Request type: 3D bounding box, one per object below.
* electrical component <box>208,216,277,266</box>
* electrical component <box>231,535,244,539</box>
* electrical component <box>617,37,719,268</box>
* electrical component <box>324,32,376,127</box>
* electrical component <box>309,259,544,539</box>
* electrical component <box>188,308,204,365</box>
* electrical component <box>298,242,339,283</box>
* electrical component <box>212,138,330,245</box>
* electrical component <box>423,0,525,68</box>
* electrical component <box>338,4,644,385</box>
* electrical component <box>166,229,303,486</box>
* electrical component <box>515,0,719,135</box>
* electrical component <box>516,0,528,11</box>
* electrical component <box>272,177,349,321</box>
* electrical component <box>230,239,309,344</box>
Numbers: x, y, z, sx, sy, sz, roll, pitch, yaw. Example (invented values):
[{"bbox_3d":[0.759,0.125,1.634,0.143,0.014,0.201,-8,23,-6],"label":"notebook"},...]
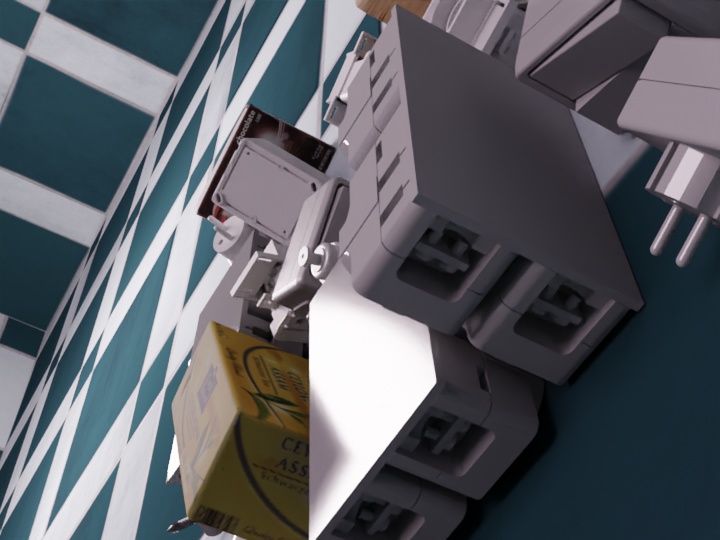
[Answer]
[{"bbox_3d":[-0.099,-0.021,0.925,0.043,0.079,0.077,-48,36,7],"label":"electrical component"},{"bbox_3d":[-0.058,0.170,0.639,0.062,0.043,0.043,-64,17,7],"label":"electrical component"},{"bbox_3d":[0.125,-0.037,0.376,0.075,0.047,0.083,-63,17,6],"label":"electrical component"},{"bbox_3d":[0.009,-0.151,0.878,0.081,0.042,0.064,-67,21,-5],"label":"electrical component"},{"bbox_3d":[0.026,0.044,0.534,0.105,0.060,0.186,-56,20,28],"label":"electrical component"},{"bbox_3d":[-0.131,0.075,0.977,0.079,0.043,0.077,-62,18,12],"label":"electrical component"},{"bbox_3d":[0.000,0.000,0.651,0.040,0.078,0.040,-35,48,52],"label":"electrical component"},{"bbox_3d":[-0.064,-0.063,0.910,0.061,0.096,0.061,-61,-10,13],"label":"electrical component"},{"bbox_3d":[0.055,-0.105,0.635,0.121,0.063,0.078,-61,25,14],"label":"electrical component"},{"bbox_3d":[0.050,-0.039,0.500,0.060,0.105,0.186,-55,20,30],"label":"electrical component"},{"bbox_3d":[-0.086,0.072,0.822,0.105,0.060,0.186,-54,21,33],"label":"electrical component"},{"bbox_3d":[0.120,-0.109,0.466,0.096,0.062,0.061,-38,32,56],"label":"electrical component"},{"bbox_3d":[0.085,-0.199,0.657,0.077,0.079,0.044,-53,4,34],"label":"electrical component"},{"bbox_3d":[-0.012,-0.004,0.706,0.061,0.062,0.096,-31,38,61],"label":"electrical component"},{"bbox_3d":[-0.044,0.018,0.763,0.042,0.081,0.063,-54,43,32],"label":"electrical component"}]
